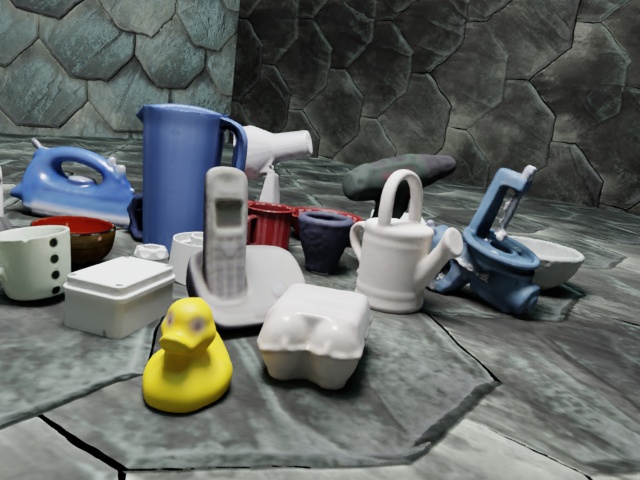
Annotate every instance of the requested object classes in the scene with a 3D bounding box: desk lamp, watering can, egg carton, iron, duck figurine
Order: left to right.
[{"bbox_3d":[-0.455,-0.113,1.113,0.258,0.141,0.119,8,13,6],"label":"iron"},{"bbox_3d":[-0.115,0.092,0.512,0.077,0.086,0.105,9,13,9],"label":"duck figurine"},{"bbox_3d":[-0.101,-0.151,1.315,0.203,0.213,0.118,8,13,6],"label":"desk lamp"},{"bbox_3d":[-0.002,0.095,0.601,0.107,0.069,0.150,9,13,8],"label":"egg carton"},{"bbox_3d":[0.117,-0.001,0.811,0.172,0.194,0.101,11,13,18],"label":"watering can"}]

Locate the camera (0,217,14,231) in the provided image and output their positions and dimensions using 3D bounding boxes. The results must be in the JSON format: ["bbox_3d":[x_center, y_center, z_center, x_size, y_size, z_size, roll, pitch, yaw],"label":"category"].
[{"bbox_3d":[-0.448,-0.001,0.709,0.142,0.101,0.137,15,15,32],"label":"camera"}]

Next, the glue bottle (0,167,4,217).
[{"bbox_3d":[-0.505,-0.081,0.872,0.037,0.173,0.077,-4,17,-42],"label":"glue bottle"}]

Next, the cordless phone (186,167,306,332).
[{"bbox_3d":[-0.081,0.009,0.677,0.148,0.185,0.093,-4,17,-40],"label":"cordless phone"}]

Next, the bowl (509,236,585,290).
[{"bbox_3d":[0.375,0.046,1.021,0.167,0.075,0.167,7,13,-1],"label":"bowl"}]

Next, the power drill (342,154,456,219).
[{"bbox_3d":[0.139,-0.053,1.024,0.230,0.208,0.075,-1,15,-32],"label":"power drill"}]

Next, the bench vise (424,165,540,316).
[{"bbox_3d":[0.242,-0.013,0.872,0.206,0.220,0.122,13,14,25],"label":"bench vise"}]

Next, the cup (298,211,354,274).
[{"bbox_3d":[0.009,0.003,0.959,0.091,0.095,0.118,10,13,13],"label":"cup"}]

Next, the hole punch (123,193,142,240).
[{"bbox_3d":[-0.295,-0.050,1.039,0.109,0.091,0.100,0,14,-28],"label":"hole punch"}]
